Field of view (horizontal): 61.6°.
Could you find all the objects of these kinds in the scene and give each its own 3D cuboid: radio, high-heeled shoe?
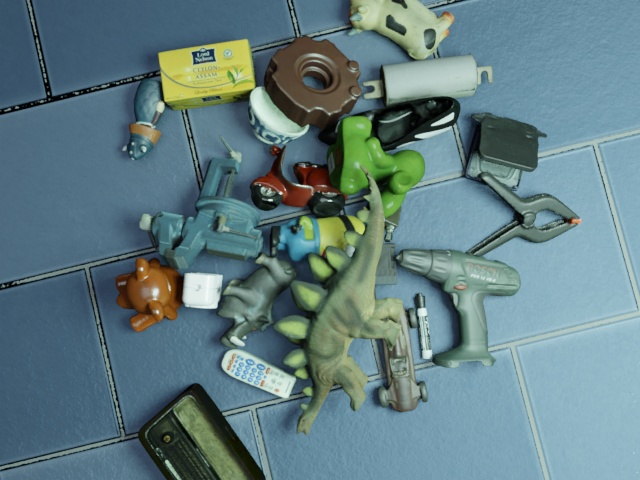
[{"bbox_3d":[-0.213,0.389,0.969,0.131,0.073,0.229,-36,86,-1],"label":"radio"},{"bbox_3d":[0.121,-0.207,0.961,0.249,0.145,0.086,-9,86,-1],"label":"high-heeled shoe"}]

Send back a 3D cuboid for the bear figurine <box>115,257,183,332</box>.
[{"bbox_3d":[-0.304,0.097,0.927,0.132,0.196,0.120,-22,90,1],"label":"bear figurine"}]

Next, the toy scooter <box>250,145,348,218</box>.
[{"bbox_3d":[-0.040,-0.113,0.987,0.184,0.075,0.135,4,59,-19],"label":"toy scooter"}]

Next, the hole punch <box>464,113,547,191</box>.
[{"bbox_3d":[0.335,-0.160,0.994,0.142,0.092,0.116,14,62,4],"label":"hole punch"}]

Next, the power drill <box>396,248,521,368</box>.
[{"bbox_3d":[0.243,0.121,0.965,0.232,0.086,0.207,3,82,-12],"label":"power drill"}]

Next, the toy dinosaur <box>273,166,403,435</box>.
[{"bbox_3d":[0.038,0.118,0.903,0.199,0.105,0.471,22,100,-1],"label":"toy dinosaur"}]

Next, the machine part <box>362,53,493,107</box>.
[{"bbox_3d":[0.200,-0.296,0.998,0.243,0.079,0.079,-8,87,2],"label":"machine part"}]

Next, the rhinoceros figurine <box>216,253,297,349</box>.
[{"bbox_3d":[-0.123,0.111,0.989,0.112,0.073,0.190,39,86,-8],"label":"rhinoceros figurine"}]

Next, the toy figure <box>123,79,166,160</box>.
[{"bbox_3d":[-0.327,-0.223,1.013,0.058,0.064,0.154,11,92,-36],"label":"toy figure"}]

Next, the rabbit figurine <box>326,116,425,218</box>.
[{"bbox_3d":[0.111,-0.127,0.933,0.170,0.121,0.159,3,50,-16],"label":"rabbit figurine"}]

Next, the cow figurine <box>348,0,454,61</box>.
[{"bbox_3d":[0.137,-0.411,1.005,0.195,0.085,0.127,37,82,2],"label":"cow figurine"}]

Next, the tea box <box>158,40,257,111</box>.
[{"bbox_3d":[-0.208,-0.307,1.010,0.170,0.068,0.098,-10,88,1],"label":"tea box"}]

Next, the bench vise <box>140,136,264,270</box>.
[{"bbox_3d":[-0.202,-0.060,0.978,0.224,0.128,0.240,6,66,11],"label":"bench vise"}]

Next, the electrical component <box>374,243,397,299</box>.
[{"bbox_3d":[0.114,0.066,0.981,0.048,0.075,0.119,-3,83,1],"label":"electrical component"}]

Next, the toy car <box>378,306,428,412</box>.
[{"bbox_3d":[0.143,0.213,0.983,0.089,0.053,0.202,-7,88,7],"label":"toy car"}]

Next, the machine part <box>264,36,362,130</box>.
[{"bbox_3d":[-0.011,-0.289,0.982,0.179,0.056,0.179,6,68,-14],"label":"machine part"}]

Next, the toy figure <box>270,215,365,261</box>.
[{"bbox_3d":[-0.001,-0.005,0.968,0.180,0.082,0.089,3,80,-12],"label":"toy figure"}]

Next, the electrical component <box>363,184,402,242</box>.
[{"bbox_3d":[0.113,-0.055,0.985,0.078,0.045,0.102,27,54,-5],"label":"electrical component"}]
